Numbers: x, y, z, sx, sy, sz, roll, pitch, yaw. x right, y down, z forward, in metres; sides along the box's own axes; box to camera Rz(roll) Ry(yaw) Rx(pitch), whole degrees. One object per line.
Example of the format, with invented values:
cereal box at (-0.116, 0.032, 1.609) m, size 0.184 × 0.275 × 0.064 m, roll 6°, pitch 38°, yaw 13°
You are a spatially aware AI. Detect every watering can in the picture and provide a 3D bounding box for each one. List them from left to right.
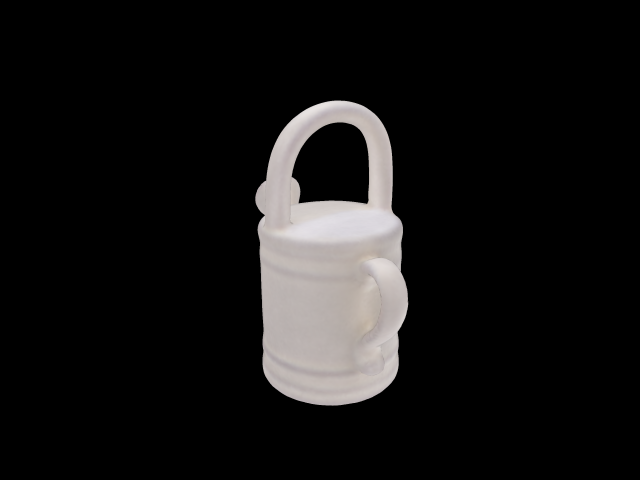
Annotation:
watering can at (0.002, 0.002, 0.399) m, size 0.172 × 0.194 × 0.101 m, roll 15°, pitch 25°, yaw 37°
